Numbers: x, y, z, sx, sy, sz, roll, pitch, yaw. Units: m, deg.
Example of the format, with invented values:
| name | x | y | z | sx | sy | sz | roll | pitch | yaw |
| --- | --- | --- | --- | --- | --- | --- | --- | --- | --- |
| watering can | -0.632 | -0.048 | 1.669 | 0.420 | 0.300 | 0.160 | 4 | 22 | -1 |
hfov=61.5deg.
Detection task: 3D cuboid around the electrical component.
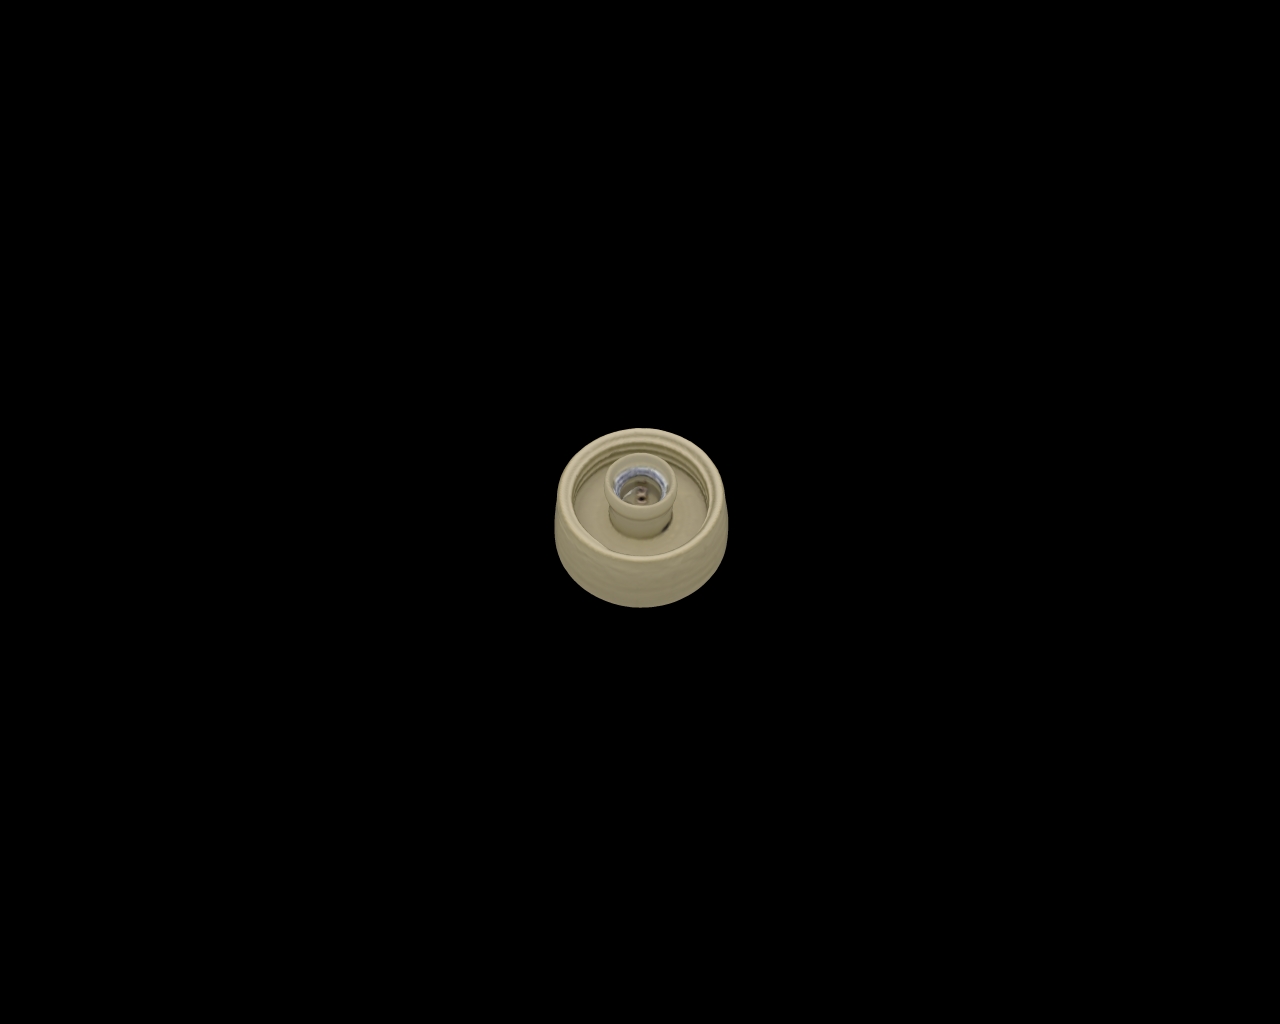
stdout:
| name | x | y | z | sx | sy | sz | roll | pitch | yaw |
| --- | --- | --- | --- | --- | --- | --- | --- | --- | --- |
| electrical component | 0.001 | -0.003 | 0.650 | 0.108 | 0.108 | 0.060 | 0 | -34 | 0 |
